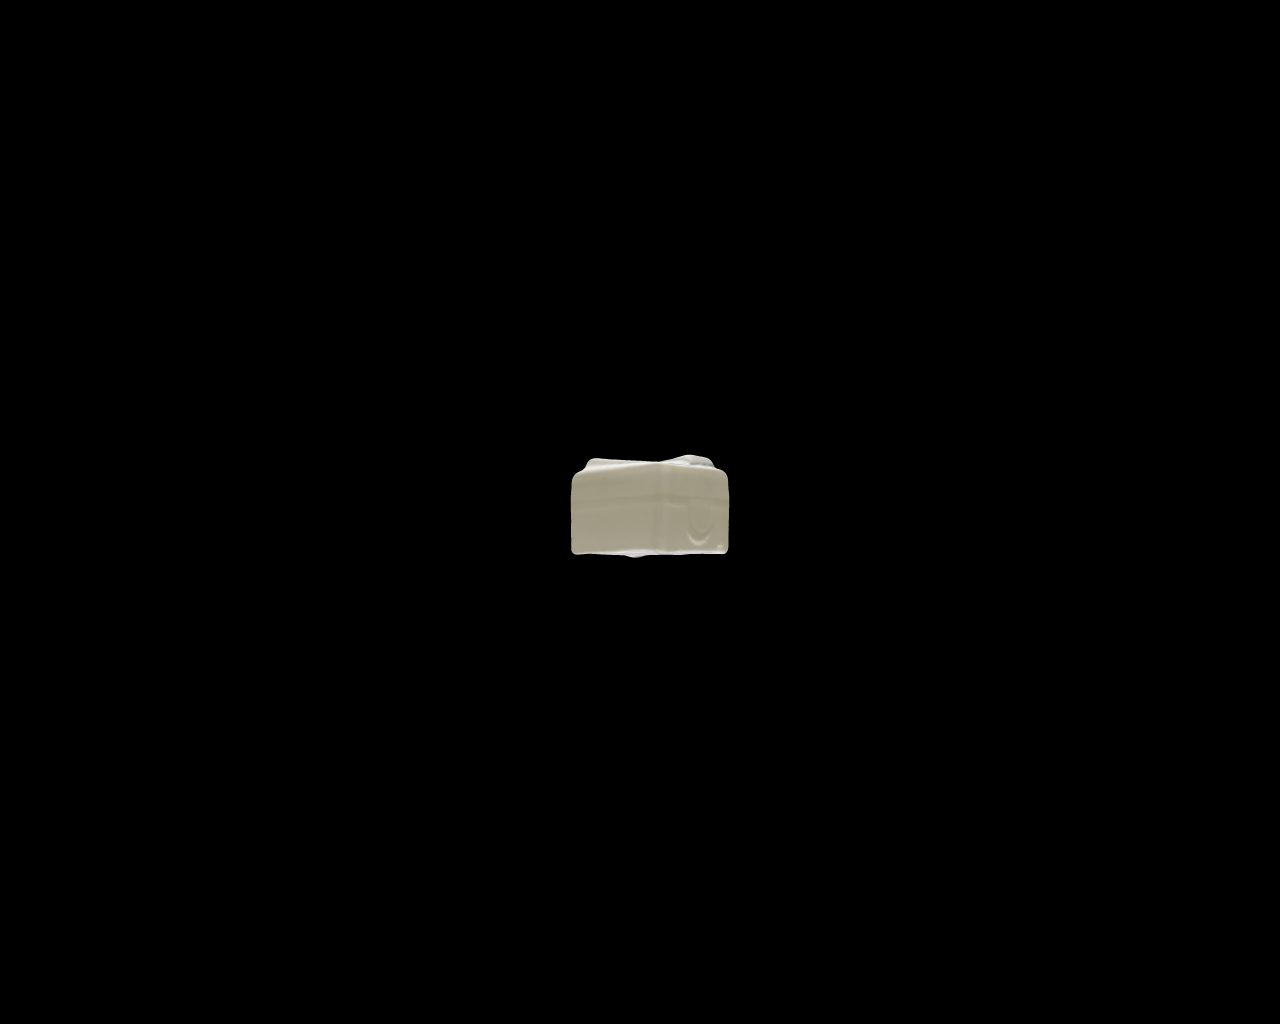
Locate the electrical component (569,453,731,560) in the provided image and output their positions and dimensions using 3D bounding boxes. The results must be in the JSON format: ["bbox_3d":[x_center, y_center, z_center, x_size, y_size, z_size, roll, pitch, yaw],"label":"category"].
[{"bbox_3d":[0.001,-0.003,0.650,0.096,0.061,0.062,-4,-6,43],"label":"electrical component"}]
